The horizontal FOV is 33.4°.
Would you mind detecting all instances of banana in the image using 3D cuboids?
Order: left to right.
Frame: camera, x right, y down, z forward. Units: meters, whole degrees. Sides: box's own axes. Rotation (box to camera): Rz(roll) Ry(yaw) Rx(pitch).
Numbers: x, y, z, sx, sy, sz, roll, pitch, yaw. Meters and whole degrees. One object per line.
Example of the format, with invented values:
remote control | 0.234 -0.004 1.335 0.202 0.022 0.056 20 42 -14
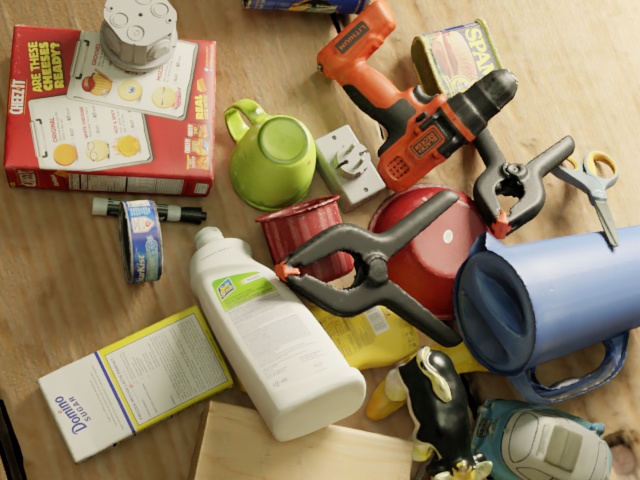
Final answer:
banana | 0.139 0.144 1.149 0.197 0.037 0.069 -9 74 -14

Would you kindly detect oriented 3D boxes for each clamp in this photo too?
clamp | 0.057 0.020 1.087 0.209 0.036 0.164 7 84 -21
clamp | 0.207 -0.074 1.193 0.120 0.039 0.171 14 47 22

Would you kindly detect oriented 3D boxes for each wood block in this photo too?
wood block | -0.022 0.228 1.062 0.206 0.091 0.090 13 71 -8

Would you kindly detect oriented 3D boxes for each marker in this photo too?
marker | -0.182 -0.031 1.141 0.121 0.020 0.020 5 73 -11

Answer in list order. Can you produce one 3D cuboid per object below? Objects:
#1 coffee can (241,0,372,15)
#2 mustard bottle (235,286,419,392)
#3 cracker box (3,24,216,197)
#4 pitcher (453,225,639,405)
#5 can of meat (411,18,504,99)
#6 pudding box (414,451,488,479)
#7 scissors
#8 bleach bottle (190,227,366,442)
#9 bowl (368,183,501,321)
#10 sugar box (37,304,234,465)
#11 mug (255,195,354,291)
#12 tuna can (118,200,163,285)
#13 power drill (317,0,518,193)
coffee can | -0.016 -0.311 1.213 0.140 0.103 0.103 0 74 -12
mustard bottle | 0.001 0.112 1.117 0.191 0.058 0.096 -23 77 -18
cracker box | -0.219 -0.134 1.135 0.213 0.072 0.164 2 72 -10
pitcher | 0.277 0.065 1.141 0.242 0.149 0.145 -11 34 -28
can of meat | 0.161 -0.199 1.244 0.083 0.057 0.102 -16 78 -14
pudding box | 0.143 0.285 1.107 0.113 0.039 0.090 31 69 -1
scissors | 0.293 -0.055 1.196 0.096 0.016 0.201 16 33 10
bleach bottle | -0.057 0.077 1.067 0.102 0.068 0.251 -20 52 -18
bowl | 0.135 0.005 1.180 0.162 0.055 0.162 3 73 -11
sugar box | -0.184 0.145 1.076 0.176 0.048 0.093 -25 80 -14
mug | -0.007 0.001 1.135 0.117 0.093 0.081 -28 103 -60
tuna can | -0.185 0.002 1.096 0.033 0.086 0.086 -6 75 -16
power drill | 0.101 -0.174 1.186 0.184 0.057 0.188 -40 78 12
